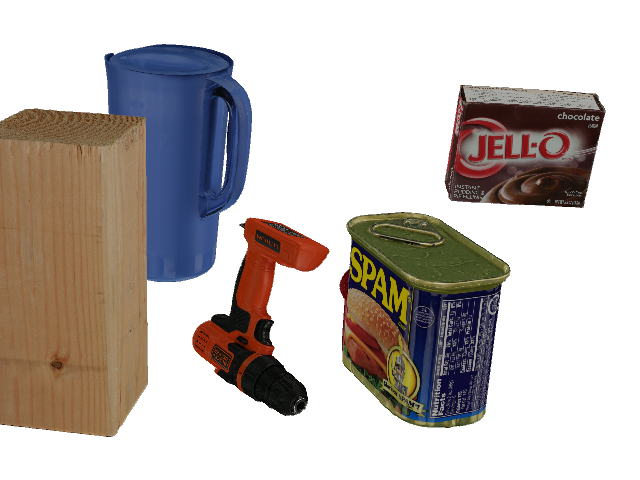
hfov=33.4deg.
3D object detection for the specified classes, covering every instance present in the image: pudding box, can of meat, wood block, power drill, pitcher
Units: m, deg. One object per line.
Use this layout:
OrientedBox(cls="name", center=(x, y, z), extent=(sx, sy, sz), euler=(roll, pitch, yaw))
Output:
OrientedBox(cls="pudding box", center=(0.162, -0.075, 0.854), extent=(0.113, 0.090, 0.039), euler=(2, 36, -2))
OrientedBox(cls="can of meat", center=(0.052, 0.041, 0.570), extent=(0.057, 0.084, 0.102), euler=(-6, 22, -23))
OrientedBox(cls="wood block", center=(-0.175, 0.020, 0.742), extent=(0.091, 0.206, 0.090), euler=(5, 19, 6))
OrientedBox(cls="power drill", center=(-0.057, 0.081, 1.187), extent=(0.185, 0.188, 0.057), euler=(28, 11, 41))
OrientedBox(cls="pitcher", center=(-0.155, -0.080, 1.141), extent=(0.145, 0.243, 0.149), euler=(-1, 23, -11))

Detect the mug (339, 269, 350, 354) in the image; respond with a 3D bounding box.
OrientedBox(cls="mug", center=(0.062, 0.083, 0.999), extent=(0.093, 0.081, 0.117), euler=(3, 34, 1))
